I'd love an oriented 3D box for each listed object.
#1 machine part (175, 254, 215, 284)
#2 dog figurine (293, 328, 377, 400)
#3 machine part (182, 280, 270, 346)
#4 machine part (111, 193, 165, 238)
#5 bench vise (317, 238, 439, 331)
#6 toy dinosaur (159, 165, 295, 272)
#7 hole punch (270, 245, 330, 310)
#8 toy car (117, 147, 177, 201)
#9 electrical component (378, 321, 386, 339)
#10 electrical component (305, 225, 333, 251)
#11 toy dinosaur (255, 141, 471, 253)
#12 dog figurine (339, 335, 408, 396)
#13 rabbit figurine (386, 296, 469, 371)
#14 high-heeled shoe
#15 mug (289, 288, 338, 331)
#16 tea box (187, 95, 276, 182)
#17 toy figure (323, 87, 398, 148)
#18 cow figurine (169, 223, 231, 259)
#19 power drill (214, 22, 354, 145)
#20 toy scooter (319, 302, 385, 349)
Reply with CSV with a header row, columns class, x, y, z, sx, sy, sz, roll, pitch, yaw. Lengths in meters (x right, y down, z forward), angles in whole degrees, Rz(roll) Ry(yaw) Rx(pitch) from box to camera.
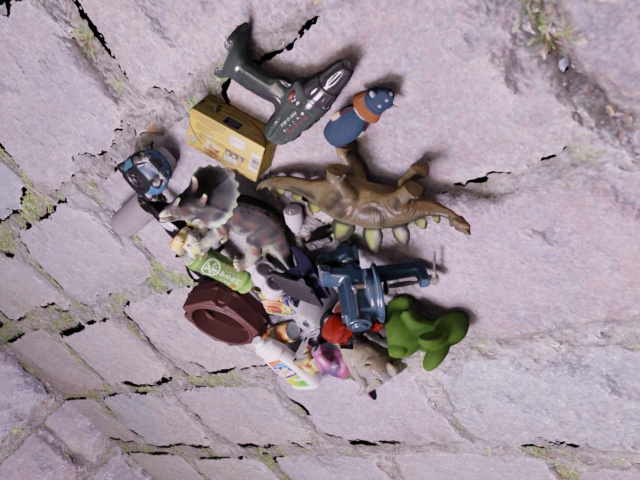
class,x,y,z,sx,sy,sz,roll,pitch,yaw
machine part,-0.336,0.081,1.462,0.084,0.039,0.138,-7,126,46
dog figurine,0.061,0.327,1.394,0.219,0.108,0.191,39,137,-10
machine part,-0.256,0.203,1.463,0.201,0.087,0.201,-15,128,40
machine part,-0.466,-0.069,1.374,0.243,0.079,0.079,-26,112,43
bench vise,0.119,0.077,1.106,0.241,0.224,0.128,-8,133,-1
toy dinosaur,-0.157,-0.035,1.168,0.404,0.131,0.192,21,136,-34
hole punch,-0.031,0.083,1.208,0.116,0.092,0.142,20,153,33
toy car,-0.378,-0.163,1.213,0.109,0.103,0.162,49,147,-13
electrical component,0.135,0.194,1.255,0.045,0.078,0.102,-36,113,14
electrical component,-0.002,-0.004,1.159,0.094,0.063,0.021,-15,119,41
toy dinosaur,0.060,-0.079,1.026,0.472,0.105,0.198,21,140,25
dog figurine,0.101,0.248,1.257,0.190,0.121,0.172,59,141,12
rabbit figurine,0.232,0.193,1.151,0.170,0.159,0.121,-11,113,20
high-heeled shoe,-0.355,0.006,1.345,0.248,0.086,0.145,38,119,-26
mug,-0.025,0.158,1.289,0.110,0.107,0.080,20,134,12
tea box,-0.177,-0.204,1.079,0.170,0.068,0.098,31,137,5
toy figure,0.068,-0.218,0.926,0.154,0.064,0.058,-34,69,41
cow figurine,-0.273,-0.010,1.242,0.098,0.167,0.068,42,132,-7
power drill,-0.071,-0.285,0.943,0.207,0.086,0.232,32,141,-10
toy scooter,0.079,0.180,1.203,0.135,0.075,0.183,49,117,37
